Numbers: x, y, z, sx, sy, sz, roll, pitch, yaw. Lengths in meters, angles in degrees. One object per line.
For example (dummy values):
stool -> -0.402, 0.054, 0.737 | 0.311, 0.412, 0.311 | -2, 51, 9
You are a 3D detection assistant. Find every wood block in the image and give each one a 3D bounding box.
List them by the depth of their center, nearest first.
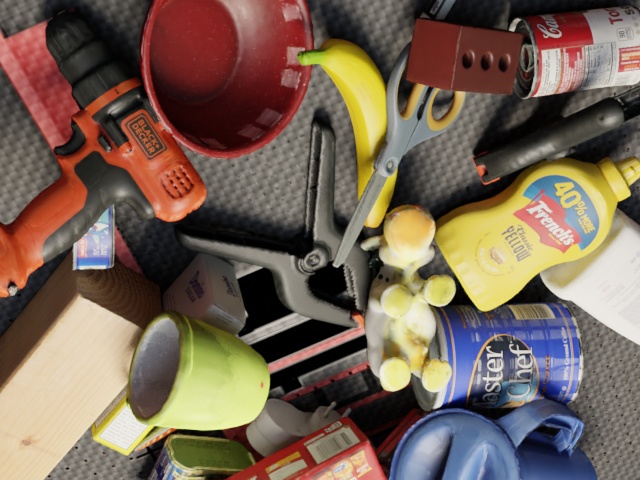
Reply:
wood block -> -0.237, 0.116, 0.953 | 0.090, 0.090, 0.206 | 33, 109, -28

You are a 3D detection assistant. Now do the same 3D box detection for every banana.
banana -> 0.034, -0.099, 0.902 | 0.069, 0.037, 0.197 | -38, 131, -15

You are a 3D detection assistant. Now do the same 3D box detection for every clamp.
clamp -> 0.202, -0.088, 0.904 | 0.172, 0.120, 0.039 | -26, 82, 29
clamp -> -0.006, 0.001, 0.963 | 0.164, 0.036, 0.209 | -42, 123, 7

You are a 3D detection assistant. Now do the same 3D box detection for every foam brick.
foam brick -> 0.117, -0.149, 0.864 | 0.078, 0.051, 0.053 | -4, 110, -40

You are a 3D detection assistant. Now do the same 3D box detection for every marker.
marker -> 0.116, -0.219, 0.865 | 0.020, 0.020, 0.121 | 23, 114, -23

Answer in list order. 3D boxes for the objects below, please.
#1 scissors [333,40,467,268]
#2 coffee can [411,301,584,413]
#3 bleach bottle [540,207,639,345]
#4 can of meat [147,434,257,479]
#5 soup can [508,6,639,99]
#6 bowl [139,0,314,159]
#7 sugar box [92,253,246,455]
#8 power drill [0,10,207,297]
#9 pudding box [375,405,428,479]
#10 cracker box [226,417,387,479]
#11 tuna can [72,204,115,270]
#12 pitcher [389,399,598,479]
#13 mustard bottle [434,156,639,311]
scissors -> 0.072, -0.069, 0.907 | 0.096, 0.016, 0.202 | 6, 104, -41
coffee can -> 0.167, 0.112, 1.026 | 0.140, 0.103, 0.103 | -1, 121, -11
bleach bottle -> 0.333, 0.069, 1.059 | 0.250, 0.068, 0.103 | 36, 105, -30
can of meat -> -0.123, 0.245, 1.068 | 0.101, 0.057, 0.084 | 12, 115, -33
soup can -> 0.215, -0.158, 0.894 | 0.102, 0.068, 0.068 | -8, 122, -8
bowl -> -0.082, -0.146, 0.824 | 0.161, 0.055, 0.162 | -13, 111, -39
sugar box -> -0.139, 0.101, 0.963 | 0.048, 0.093, 0.176 | 35, 109, -29
power drill -> -0.205, -0.060, 0.811 | 0.187, 0.057, 0.184 | -36, 92, -16
pudding box -> 0.096, 0.241, 1.102 | 0.089, 0.039, 0.113 | -40, 133, -35
cracker box -> 0.003, 0.300, 1.032 | 0.164, 0.072, 0.213 | -27, 112, -10
tuna can -> -0.189, -0.018, 0.885 | 0.033, 0.086, 0.086 | -1, 121, -13
pitcher -> 0.190, 0.234, 1.046 | 0.149, 0.145, 0.242 | -5, 166, 34
mustard bottle -> 0.206, -0.020, 0.972 | 0.192, 0.058, 0.096 | -31, 101, 10
